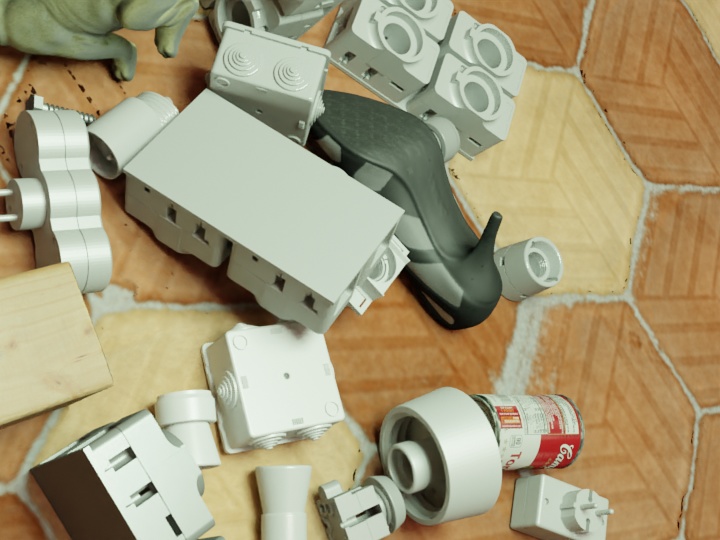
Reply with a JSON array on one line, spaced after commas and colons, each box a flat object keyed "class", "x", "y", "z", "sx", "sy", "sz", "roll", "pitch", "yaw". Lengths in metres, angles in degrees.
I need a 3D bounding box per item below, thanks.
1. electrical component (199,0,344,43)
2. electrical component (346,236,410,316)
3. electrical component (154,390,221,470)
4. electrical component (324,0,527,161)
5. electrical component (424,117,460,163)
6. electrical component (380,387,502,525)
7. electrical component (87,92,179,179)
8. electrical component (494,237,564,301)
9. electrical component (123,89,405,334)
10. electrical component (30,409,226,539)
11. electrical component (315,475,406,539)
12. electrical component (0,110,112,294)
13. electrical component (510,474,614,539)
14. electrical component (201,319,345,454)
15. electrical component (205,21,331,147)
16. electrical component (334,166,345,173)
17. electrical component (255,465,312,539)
[{"class": "electrical component", "x": -0.066, "y": -0.252, "z": 0.867, "sx": 0.060, "sy": 0.186, "sz": 0.105, "roll": -23, "pitch": 89, "yaw": -38}, {"class": "electrical component", "x": 0.000, "y": 0.000, "z": 0.908, "sx": 0.042, "sy": 0.064, "sz": 0.081, "roll": 47, "pitch": 54, "yaw": -12}, {"class": "electrical component", "x": -0.127, "y": 0.119, "z": 0.792, "sx": 0.045, "sy": 0.045, "sz": 0.055, "roll": 2, "pitch": 73, "yaw": -34}, {"class": "electrical component", "x": 0.068, "y": -0.204, "z": 1.024, "sx": 0.186, "sy": 0.060, "sz": 0.105, "roll": 31, "pitch": 59, "yaw": -23}, {"class": "electrical component", "x": 0.060, "y": -0.115, "z": 0.999, "sx": 0.055, "sy": 0.045, "sz": 0.045, "roll": -29, "pitch": 92, "yaw": -38}, {"class": "electrical component", "x": 0.057, "y": 0.154, "z": 0.873, "sx": 0.060, "sy": 0.108, "sz": 0.108, "roll": -11, "pitch": 81, "yaw": -31}, {"class": "electrical component", "x": -0.176, "y": -0.110, "z": 0.835, "sx": 0.043, "sy": 0.043, "sz": 0.081, "roll": 51, "pitch": 54, "yaw": -10}, {"class": "electrical component", "x": 0.161, "y": -0.002, "z": 1.031, "sx": 0.055, "sy": 0.047, "sz": 0.055, "roll": 12, "pitch": 68, "yaw": -32}, {"class": "electrical component", "x": -0.076, "y": -0.044, "z": 0.832, "sx": 0.186, "sy": 0.060, "sz": 0.105, "roll": 32, "pitch": 55, "yaw": 8}, {"class": "electrical component", "x": -0.133, "y": 0.191, "z": 0.726, "sx": 0.060, "sy": 0.105, "sz": 0.186, "roll": -33, "pitch": 94, "yaw": -38}, {"class": "electrical component", "x": 0.003, "y": 0.193, "z": 0.858, "sx": 0.055, "sy": 0.048, "sz": 0.066, "roll": -18, "pitch": 85, "yaw": -30}, {"class": "electrical component", "x": -0.230, "y": -0.048, "z": 0.771, "sx": 0.074, "sy": 0.052, "sz": 0.138, "roll": -7, "pitch": 79, "yaw": -36}, {"class": "electrical component", "x": 0.192, "y": 0.216, "z": 0.962, "sx": 0.083, "sy": 0.076, "sz": 0.047, "roll": 24, "pitch": 62, "yaw": -26}, {"class": "electrical component", "x": -0.067, "y": 0.088, "z": 0.836, "sx": 0.100, "sy": 0.048, "sz": 0.099, "roll": -6, "pitch": 73, "yaw": -32}, {"class": "electrical component", "x": -0.076, "y": -0.148, "z": 0.874, "sx": 0.100, "sy": 0.099, "sz": 0.048, "roll": 16, "pitch": 69, "yaw": -2}, {"class": "electrical component", "x": -0.034, "y": -0.063, "z": 0.916, "sx": 0.040, "sy": 0.046, "sz": 0.040, "roll": 12, "pitch": 68, "yaw": -32}, {"class": "electrical component", "x": -0.058, "y": 0.183, "z": 0.822, "sx": 0.044, "sy": 0.044, "sz": 0.065, "roll": 6, "pitch": 76, "yaw": -33}]
